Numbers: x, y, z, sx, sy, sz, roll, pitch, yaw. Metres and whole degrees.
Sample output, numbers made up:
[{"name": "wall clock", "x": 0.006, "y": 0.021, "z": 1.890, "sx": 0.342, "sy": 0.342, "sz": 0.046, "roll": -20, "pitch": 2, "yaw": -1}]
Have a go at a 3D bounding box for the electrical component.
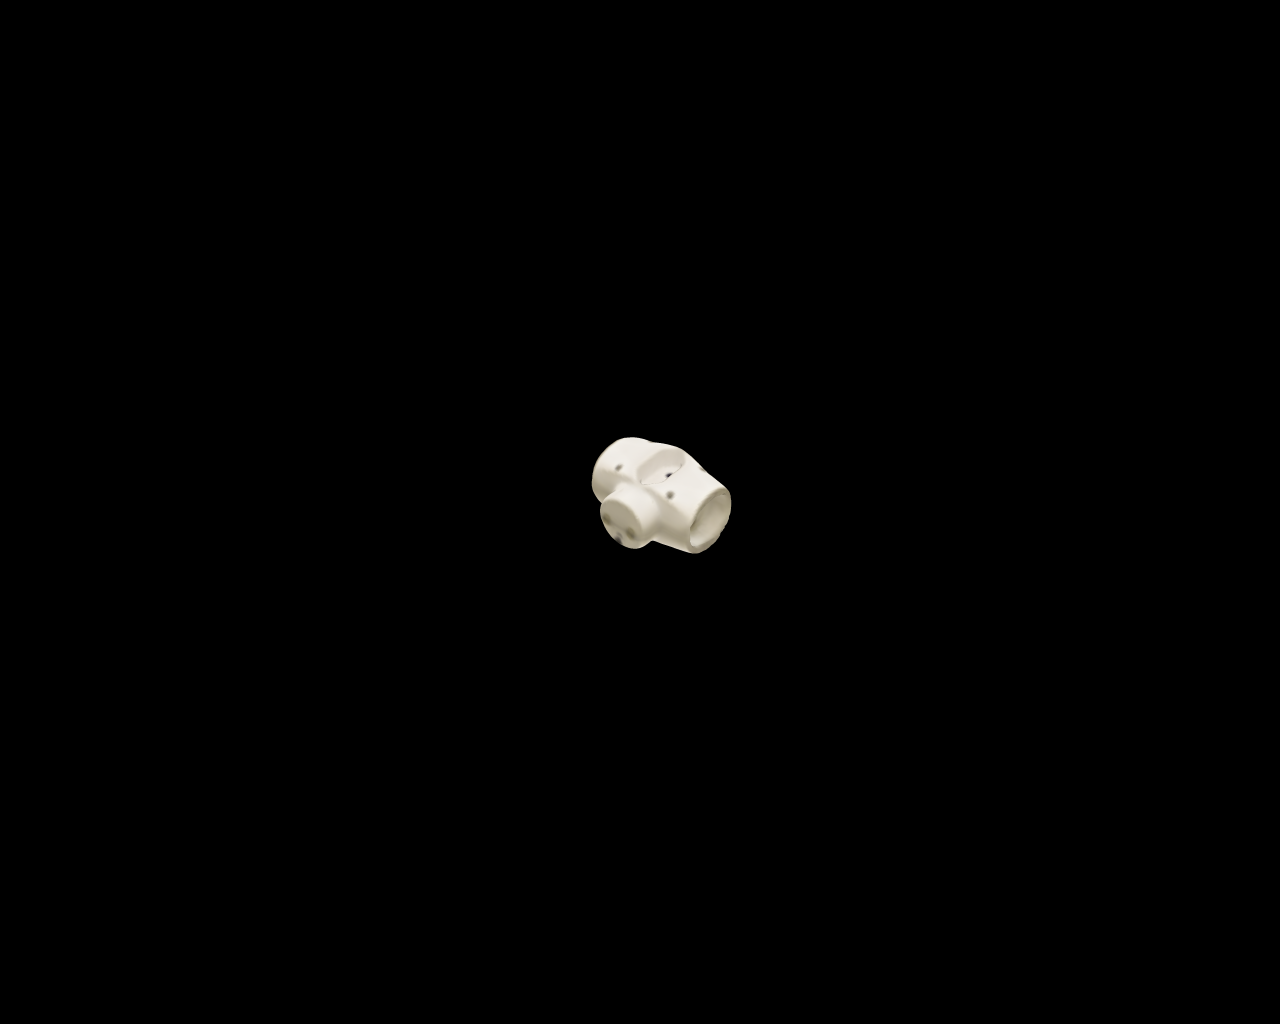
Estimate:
[{"name": "electrical component", "x": 0.001, "y": -0.003, "z": 0.650, "sx": 0.077, "sy": 0.043, "sz": 0.079, "roll": 31, "pitch": 51, "yaw": 30}]
